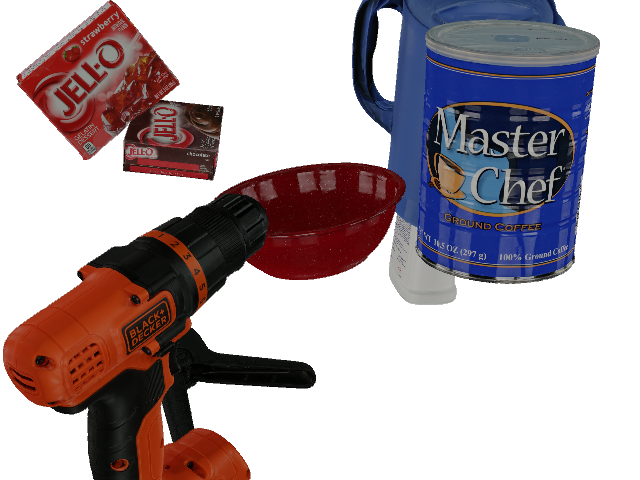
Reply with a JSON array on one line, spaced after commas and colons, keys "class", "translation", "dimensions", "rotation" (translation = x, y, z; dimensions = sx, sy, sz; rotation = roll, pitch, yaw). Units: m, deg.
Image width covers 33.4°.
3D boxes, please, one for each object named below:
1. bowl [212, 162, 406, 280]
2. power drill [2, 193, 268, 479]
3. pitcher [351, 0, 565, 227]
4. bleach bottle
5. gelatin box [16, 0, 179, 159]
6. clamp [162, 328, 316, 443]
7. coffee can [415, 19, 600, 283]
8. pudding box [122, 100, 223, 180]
[{"class": "bowl", "translation": [-0.008, -0.012, 0.864], "dimensions": [0.162, 0.055, 0.162], "rotation": [-8, 22, 3]}, {"class": "power drill", "translation": [-0.089, 0.082, 0.623], "dimensions": [0.057, 0.188, 0.184], "rotation": [19, 40, 35]}, {"class": "pitcher", "translation": [0.117, -0.127, 0.989], "dimensions": [0.144, 0.243, 0.149], "rotation": [-18, 51, -22]}, {"class": "bleach bottle", "translation": [0.126, -0.060, 1.209], "dimensions": [0.068, 0.251, 0.102], "rotation": [-2, 24, -13]}, {"class": "gelatin box", "translation": [-0.157, -0.113, 0.754], "dimensions": [0.089, 0.073, 0.030], "rotation": [-40, 25, -1]}, {"class": "clamp", "translation": [-0.120, 0.119, 0.992], "dimensions": [0.164, 0.036, 0.210], "rotation": [-24, 42, -38]}, {"class": "coffee can", "translation": [0.113, -0.058, 0.661], "dimensions": [0.103, 0.140, 0.103], "rotation": [1, 22, 0]}, {"class": "pudding box", "translation": [-0.146, -0.103, 1.067], "dimensions": [0.090, 0.039, 0.113], "rotation": [6, 27, -5]}]
